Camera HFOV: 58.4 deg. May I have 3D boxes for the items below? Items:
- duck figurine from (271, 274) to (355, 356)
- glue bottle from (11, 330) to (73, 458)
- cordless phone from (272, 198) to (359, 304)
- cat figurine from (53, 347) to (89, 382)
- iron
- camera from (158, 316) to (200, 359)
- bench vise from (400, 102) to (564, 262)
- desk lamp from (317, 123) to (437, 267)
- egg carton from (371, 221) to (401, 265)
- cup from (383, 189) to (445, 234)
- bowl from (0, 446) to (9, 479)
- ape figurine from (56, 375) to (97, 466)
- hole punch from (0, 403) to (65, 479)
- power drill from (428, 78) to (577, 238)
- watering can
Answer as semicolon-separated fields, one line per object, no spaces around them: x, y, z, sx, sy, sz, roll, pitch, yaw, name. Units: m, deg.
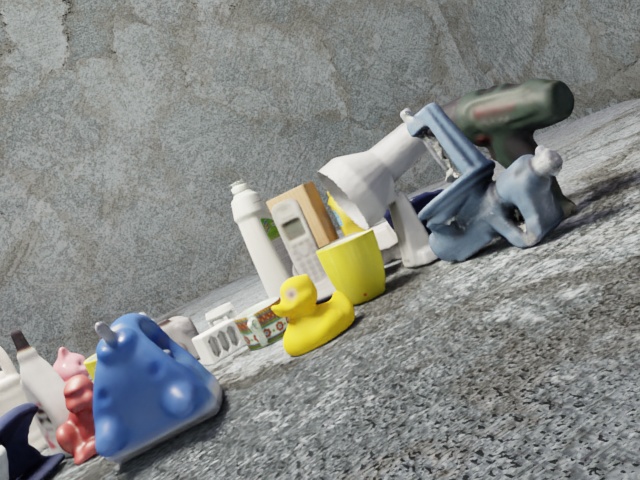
-0.013;0.083;0.712;0.105;0.086;0.077;-27;4;-28;duck figurine
-0.349;0.192;0.727;0.078;0.173;0.037;-22;4;38;glue bottle
0.009;0.003;0.957;0.147;0.185;0.094;-25;3;-3;cordless phone
-0.467;0.259;1.053;0.067;0.118;0.128;-24;3;16;cat figurine
-0.189;0.140;0.644;0.119;0.141;0.258;-26;3;-7;iron
-0.296;0.190;1.009;0.143;0.101;0.136;-27;4;-30;camera
0.200;-0.092;0.732;0.207;0.220;0.122;-23;4;33;bench vise
0.126;-0.064;0.905;0.203;0.213;0.118;-26;3;-7;desk lamp
0.106;0.014;1.090;0.150;0.069;0.107;-24;4;22;egg carton
0.180;-0.030;0.996;0.117;0.095;0.092;-24;4;19;cup
-0.350;0.261;0.506;0.167;0.075;0.167;-25;3;2;bowl
-0.276;0.206;0.683;0.077;0.092;0.076;-25;3;9;ape figurine
-0.367;0.251;0.649;0.101;0.091;0.108;-25;3;1;hole punch
0.255;-0.115;0.791;0.076;0.208;0.229;-28;4;-34;power drill
-0.488;0.239;0.848;0.101;0.194;0.172;-28;4;-38;watering can
